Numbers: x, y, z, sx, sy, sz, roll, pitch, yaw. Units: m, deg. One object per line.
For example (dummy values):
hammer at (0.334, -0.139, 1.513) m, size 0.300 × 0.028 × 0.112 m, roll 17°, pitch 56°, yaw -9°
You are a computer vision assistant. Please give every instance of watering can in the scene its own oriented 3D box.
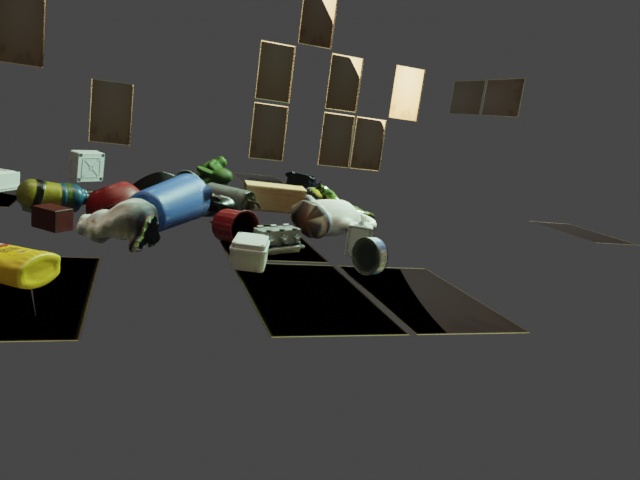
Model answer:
watering can at (0.005, -0.077, 1.537) m, size 0.225 × 0.103 × 0.350 m, roll -5°, pitch 20°, yaw -42°

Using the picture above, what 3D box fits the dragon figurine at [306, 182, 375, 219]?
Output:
dragon figurine at (0.074, -0.113, 1.823) m, size 0.242 × 0.121 × 0.415 m, roll 23°, pitch 12°, yaw -12°

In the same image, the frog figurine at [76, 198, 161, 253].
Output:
frog figurine at (-0.440, -0.043, 1.121) m, size 0.160 × 0.120 × 0.140 m, roll 20°, pitch 33°, yaw 5°
